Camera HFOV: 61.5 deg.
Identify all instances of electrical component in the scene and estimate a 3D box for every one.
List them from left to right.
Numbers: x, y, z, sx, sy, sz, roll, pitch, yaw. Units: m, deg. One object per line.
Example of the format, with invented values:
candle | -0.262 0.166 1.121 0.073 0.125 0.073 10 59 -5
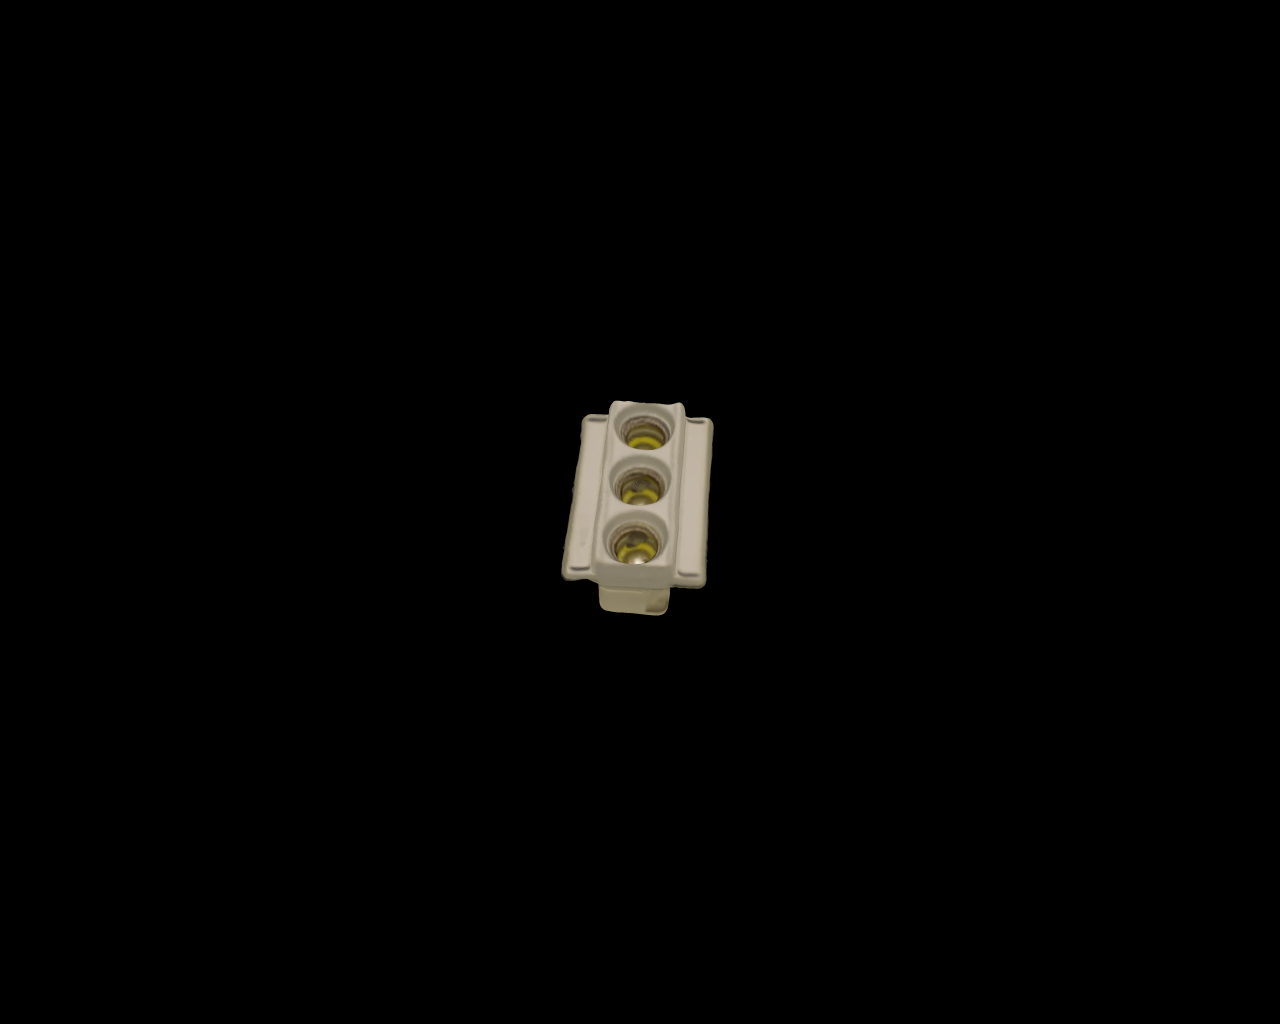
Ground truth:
electrical component | 0.001 -0.003 0.650 0.079 0.121 0.063 3 -36 2
